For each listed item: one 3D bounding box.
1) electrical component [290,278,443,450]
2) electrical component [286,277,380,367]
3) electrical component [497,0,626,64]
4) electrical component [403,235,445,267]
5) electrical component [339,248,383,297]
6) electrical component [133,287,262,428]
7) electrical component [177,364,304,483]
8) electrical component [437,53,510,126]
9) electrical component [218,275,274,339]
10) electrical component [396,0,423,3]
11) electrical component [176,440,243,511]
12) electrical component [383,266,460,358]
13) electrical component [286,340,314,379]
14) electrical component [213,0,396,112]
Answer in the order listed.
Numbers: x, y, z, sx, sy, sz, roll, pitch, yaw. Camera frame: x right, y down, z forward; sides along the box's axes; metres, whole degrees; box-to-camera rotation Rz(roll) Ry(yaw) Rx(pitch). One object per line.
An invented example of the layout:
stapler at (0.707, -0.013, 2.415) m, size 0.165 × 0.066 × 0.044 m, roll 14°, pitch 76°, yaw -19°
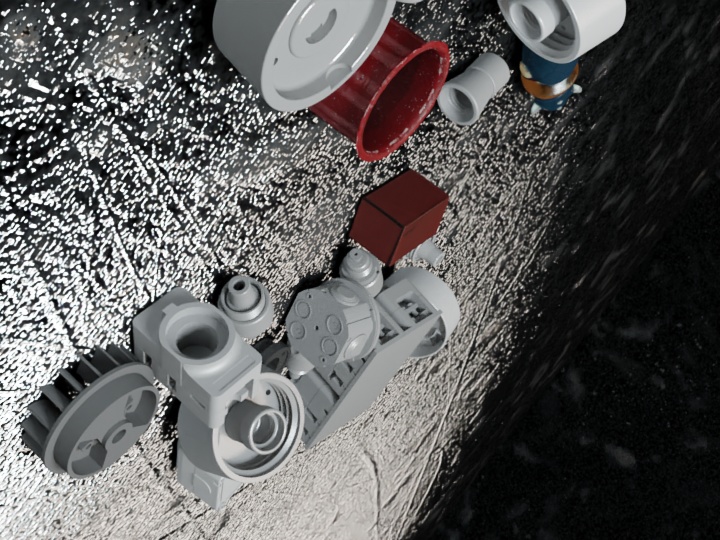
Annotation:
electrical component at (-0.006, 0.096, 1.127) m, size 0.105 × 0.060 × 0.186 m, roll -28°, pitch 159°, yaw -43°
electrical component at (-0.025, 0.050, 1.006) m, size 0.051 × 0.080 × 0.080 m, roll -15°, pitch 140°, yaw -53°
electrical component at (0.158, -0.222, 0.888) m, size 0.060 × 0.108 × 0.108 m, roll -40°, pitch 159°, yaw -14°
electrical component at (0.056, -0.028, 1.075) m, size 0.048 × 0.062 × 0.048 m, roll -44°, pitch 161°, yaw -20°
electrical component at (0.000, 0.000, 1.031) m, size 0.040 × 0.040 × 0.078 m, roll -47°, pitch 161°, yaw -13°
electrical component at (-0.120, 0.061, 0.788) m, size 0.050 × 0.089 × 0.055 m, roll -39°, pitch 158°, yaw -32°
electrical component at (-0.098, 0.134, 0.942) m, size 0.108 × 0.060 × 0.108 m, roll -10°, pitch 105°, yaw -40°
electrical component at (0.105, -0.166, 0.968) m, size 0.065 × 0.044 × 0.044 m, roll -46°, pitch 161°, yaw -30°
electrical component at (-0.093, 0.026, 0.860) m, size 0.043 × 0.043 × 0.062 m, roll -45°, pitch 159°, yaw -19°
electrical component at (0.023, -0.204, 0.643) m, size 0.051 × 0.080 × 0.080 m, roll -51°, pitch 162°, yaw -18°
electrical component at (-0.127, 0.168, 1.027) m, size 0.096 × 0.061 × 0.061 m, roll -45°, pitch 160°, yaw -37°
electrical component at (0.056, 0.047, 1.168) m, size 0.064 × 0.099 × 0.099 m, roll -45°, pitch 161°, yaw -37°
electrical component at (-0.059, 0.087, 1.066) m, size 0.035 × 0.035 × 0.061 m, roll -37°, pitch 159°, yaw -37°
electrical component at (-0.037, -0.153, 0.623) m, size 0.108 × 0.060 × 0.108 m, roll -41°, pitch 160°, yaw -18°
